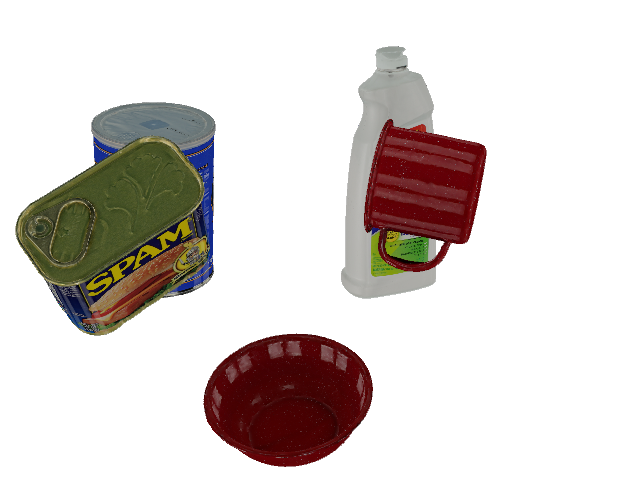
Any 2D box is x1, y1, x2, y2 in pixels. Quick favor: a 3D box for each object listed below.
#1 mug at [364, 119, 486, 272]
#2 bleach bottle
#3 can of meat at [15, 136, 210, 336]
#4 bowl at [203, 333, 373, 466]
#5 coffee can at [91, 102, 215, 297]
[{"bbox_3d":[0.082,-0.032,0.845,0.081,0.117,0.093,12,-11,10],"label":"mug"},{"bbox_3d":[0.068,-0.071,1.095,0.102,0.251,0.068,-10,22,-16],"label":"bleach bottle"},{"bbox_3d":[-0.114,0.001,0.614,0.102,0.057,0.084,-34,-21,-16],"label":"can of meat"},{"bbox_3d":[-0.028,0.163,1.023,0.162,0.055,0.162,-4,37,3],"label":"bowl"},{"bbox_3d":[-0.142,-0.036,0.918,0.103,0.140,0.103,2,27,-1],"label":"coffee can"}]
